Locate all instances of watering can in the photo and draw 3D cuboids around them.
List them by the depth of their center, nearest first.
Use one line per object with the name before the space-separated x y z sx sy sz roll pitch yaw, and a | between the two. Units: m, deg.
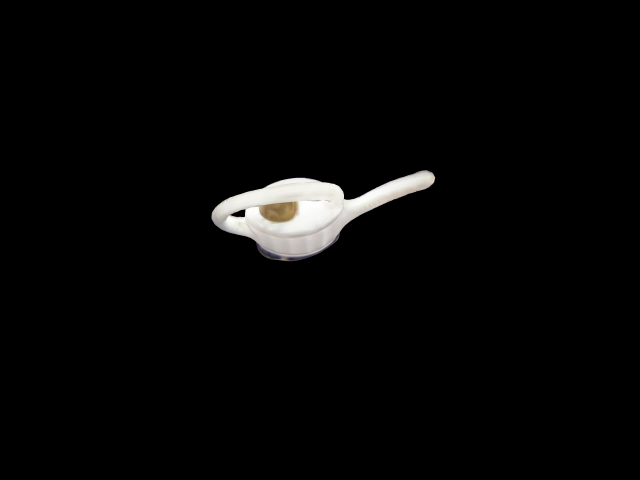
watering can | 0.003 -0.043 0.850 0.348 0.105 0.221 -7 -17 -2
